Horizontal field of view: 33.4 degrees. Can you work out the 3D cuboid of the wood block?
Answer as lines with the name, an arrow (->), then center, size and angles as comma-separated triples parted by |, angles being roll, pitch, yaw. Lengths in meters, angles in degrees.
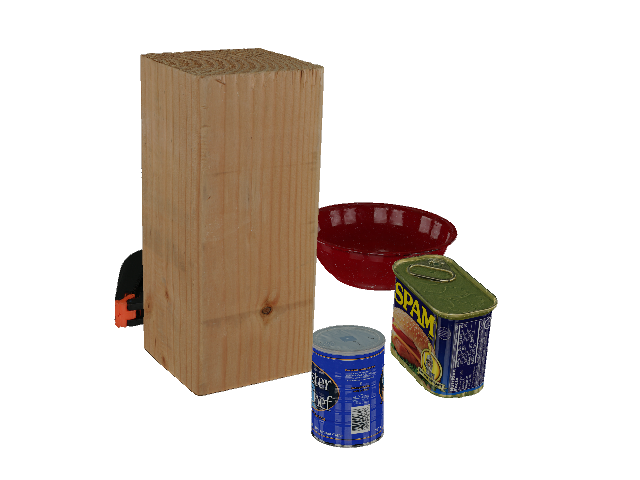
wood block -> -0.060, -0.016, 0.701 | 0.090, 0.206, 0.090 | -9, 21, -31

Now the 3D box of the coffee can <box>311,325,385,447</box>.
coffee can -> 0.037, 0.199, 1.468 | 0.103, 0.140, 0.103 | 0, 15, 0

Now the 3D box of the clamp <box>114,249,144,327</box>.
clamp -> -0.128, 0.018, 1.008 | 0.165, 0.036, 0.209 | 26, 37, 29

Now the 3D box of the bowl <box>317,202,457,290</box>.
bowl -> 0.059, 0.010, 1.104 | 0.162, 0.055, 0.162 | 2, 19, -1

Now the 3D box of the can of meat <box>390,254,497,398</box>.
can of meat -> 0.099, 0.072, 0.892 | 0.057, 0.084, 0.102 | -10, 28, -22
